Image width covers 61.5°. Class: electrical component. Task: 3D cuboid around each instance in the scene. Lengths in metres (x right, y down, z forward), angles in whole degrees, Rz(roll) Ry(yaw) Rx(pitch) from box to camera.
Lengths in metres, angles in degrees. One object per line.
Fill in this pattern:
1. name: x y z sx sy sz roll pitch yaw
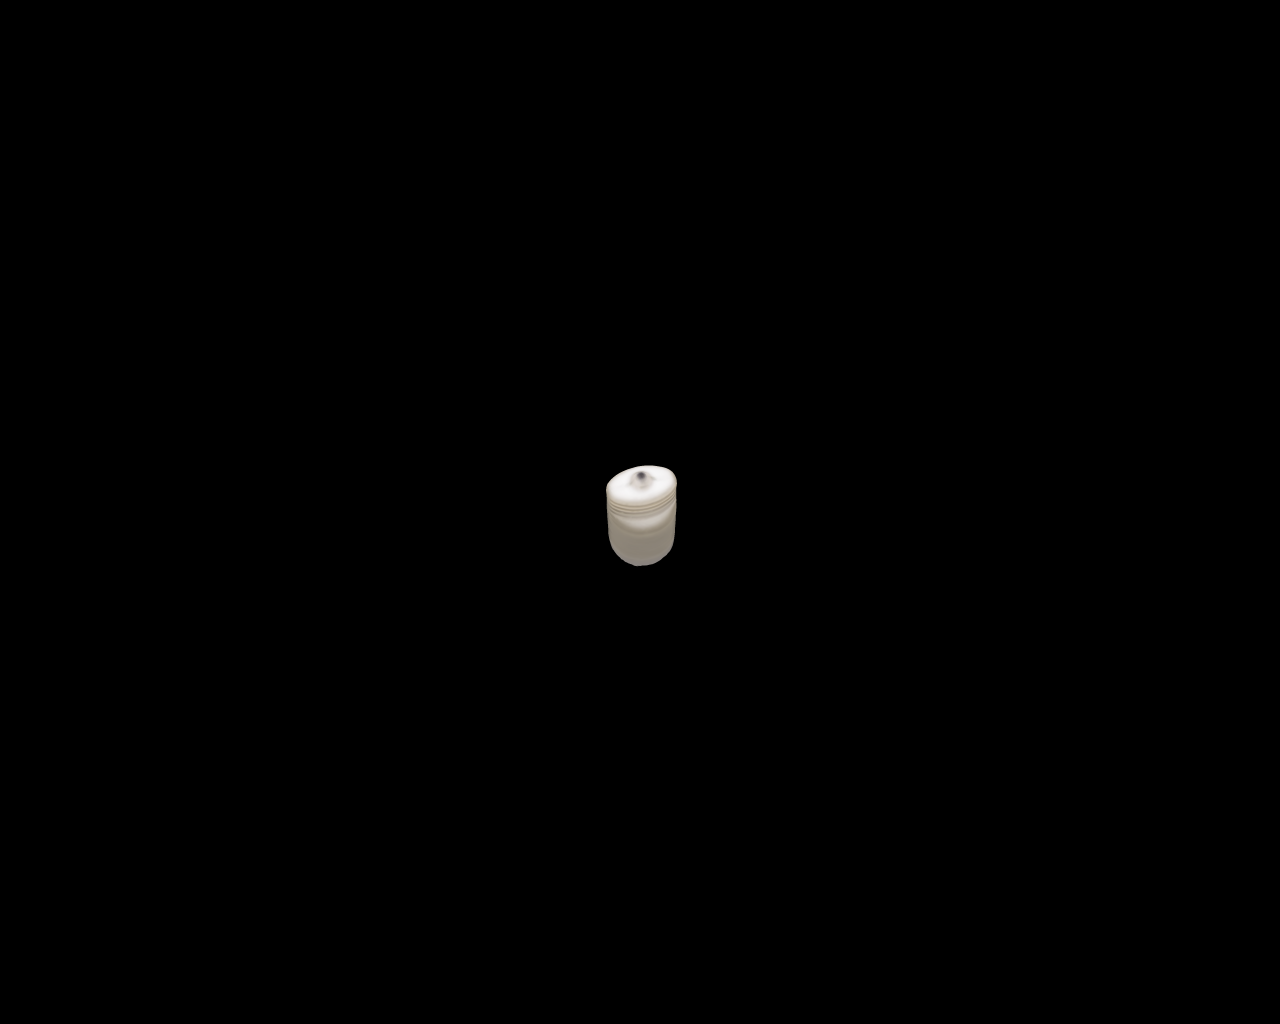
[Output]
1. electrical component: 0.001 -0.003 0.650 0.043 0.043 0.080 0 -28 0
